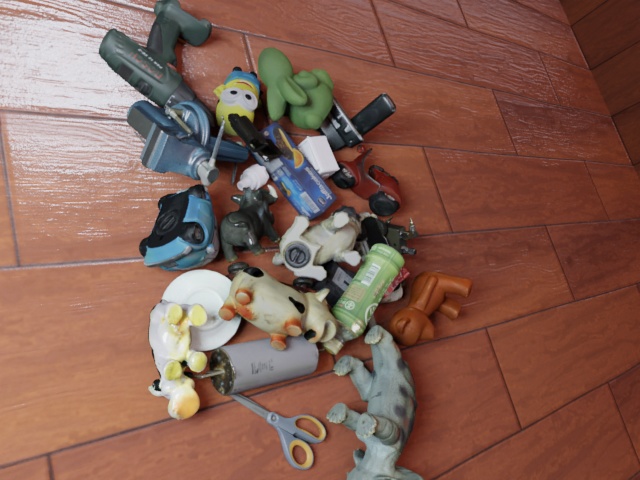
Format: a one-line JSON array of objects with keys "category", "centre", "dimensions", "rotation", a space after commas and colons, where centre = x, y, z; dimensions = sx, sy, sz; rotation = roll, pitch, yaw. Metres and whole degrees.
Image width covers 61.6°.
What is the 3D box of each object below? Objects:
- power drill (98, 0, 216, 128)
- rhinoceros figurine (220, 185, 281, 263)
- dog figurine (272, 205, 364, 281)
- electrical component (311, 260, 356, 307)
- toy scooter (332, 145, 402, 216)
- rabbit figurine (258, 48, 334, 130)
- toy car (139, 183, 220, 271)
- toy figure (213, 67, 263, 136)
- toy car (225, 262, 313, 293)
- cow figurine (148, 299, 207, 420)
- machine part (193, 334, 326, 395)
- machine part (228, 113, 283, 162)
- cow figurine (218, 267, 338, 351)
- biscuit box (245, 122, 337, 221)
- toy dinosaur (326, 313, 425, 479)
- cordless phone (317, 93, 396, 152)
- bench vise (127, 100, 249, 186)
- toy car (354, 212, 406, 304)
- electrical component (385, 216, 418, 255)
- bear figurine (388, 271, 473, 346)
[{"category": "power drill", "centre": [-0.270, -0.330, 0.992], "dimensions": [0.232, 0.086, 0.207], "rotation": [29, 61, -23]}, {"category": "rhinoceros figurine", "centre": [-0.124, -0.036, 0.945], "dimensions": [0.190, 0.073, 0.112], "rotation": [-60, 130, -64]}, {"category": "dog figurine", "centre": [0.000, 0.000, 1.042], "dimensions": [0.190, 0.172, 0.121], "rotation": [-71, 156, -81]}, {"category": "electrical component", "centre": [0.047, 0.101, 1.057], "dimensions": [0.119, 0.048, 0.075], "rotation": [44, 49, -12]}, {"category": "toy scooter", "centre": [0.114, -0.144, 1.215], "dimensions": [0.184, 0.075, 0.135], "rotation": [31, 51, -19]}, {"category": "rabbit figurine", "centre": [-0.066, -0.300, 1.081], "dimensions": [0.170, 0.121, 0.159], "rotation": [40, 37, -33]}, {"category": "toy car", "centre": [-0.213, -0.008, 0.870], "dimensions": [0.102, 0.109, 0.162], "rotation": [53, 29, -42]}, {"category": "toy figure", "centre": [-0.153, -0.268, 1.034], "dimensions": [0.082, 0.089, 0.180], "rotation": [-5, 36, 0]}, {"category": "toy car", "centre": [-0.081, 0.098, 0.951], "dimensions": [0.202, 0.053, 0.089], "rotation": [15, 57, -32]}, {"category": "cow figurine", "centre": [-0.217, 0.172, 0.786], "dimensions": [0.068, 0.098, 0.167], "rotation": [3, 87, -43]}, {"category": "machine part", "centre": [-0.089, 0.198, 0.875], "dimensions": [0.243, 0.079, 0.079], "rotation": [-1, 70, -41]}, {"category": "machine part", "centre": [-0.115, -0.180, 0.964], "dimensions": [0.084, 0.039, 0.138], "rotation": [44, 4, 19]}, {"category": "cow figurine", "centre": [-0.056, 0.110, 0.877], "dimensions": [0.195, 0.085, 0.127], "rotation": [31, 36, -16]}, {"category": "biscuit box", "centre": [-0.056, -0.135, 1.077], "dimensions": [0.202, 0.059, 0.063], "rotation": [51, 47, -8]}, {"category": "toy dinosaur", "centre": [0.119, 0.297, 0.980], "dimensions": [0.192, 0.131, 0.405], "rotation": [48, 42, -28]}, {"category": "cordless phone", "centre": [0.070, -0.287, 1.171], "dimensions": [0.089, 0.184, 0.146], "rotation": [-40, 97, -39]}, {"category": "bench vise", "centre": [-0.200, -0.159, 0.900], "dimensions": [0.240, 0.224, 0.128], "rotation": [1, 111, -55]}, {"category": "toy car", "centre": [0.120, 0.036, 1.144], "dimensions": [0.073, 0.056, 0.201], "rotation": [-10, 75, -35]}, {"category": "electrical component", "centre": [0.171, -0.010, 1.183], "dimensions": [0.045, 0.102, 0.078], "rotation": [-26, 110, -37]}, {"category": "bear figurine", "centre": [0.223, 0.154, 1.113], "dimensions": [0.132, 0.120, 0.196], "rotation": [22, 43, 12]}]
